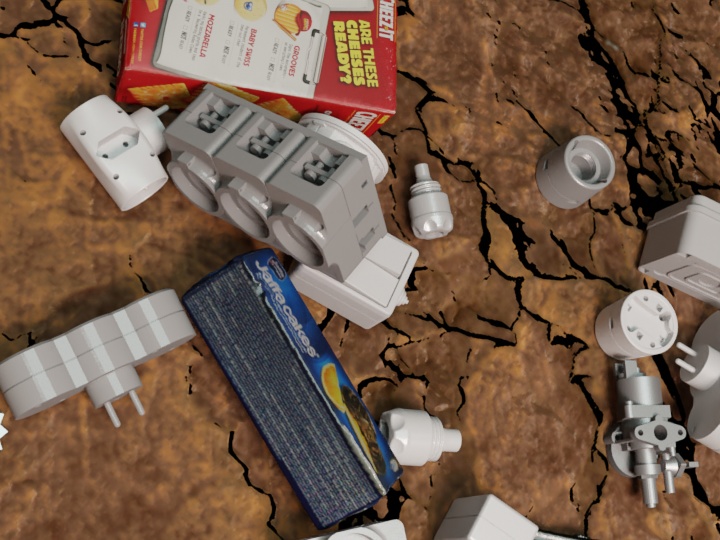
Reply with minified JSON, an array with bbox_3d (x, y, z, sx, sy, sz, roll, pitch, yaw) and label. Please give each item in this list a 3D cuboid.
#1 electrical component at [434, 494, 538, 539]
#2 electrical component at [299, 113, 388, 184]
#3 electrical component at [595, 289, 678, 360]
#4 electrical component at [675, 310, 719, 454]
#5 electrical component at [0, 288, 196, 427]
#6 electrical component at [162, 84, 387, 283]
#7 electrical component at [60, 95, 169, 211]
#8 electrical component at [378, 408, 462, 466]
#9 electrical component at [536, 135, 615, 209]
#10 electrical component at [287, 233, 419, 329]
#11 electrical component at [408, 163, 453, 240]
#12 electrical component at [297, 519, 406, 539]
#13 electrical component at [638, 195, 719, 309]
[{"bbox_3d":[0.085,0.215,0.808,0.047,0.066,0.076,36,67,-8],"label":"electrical component"},{"bbox_3d":[-0.023,-0.081,0.844,0.080,0.080,0.051,34,72,-8],"label":"electrical component"},{"bbox_3d":[0.234,0.049,0.918,0.055,0.047,0.055,5,74,-18],"label":"electrical component"},{"bbox_3d":[0.297,0.087,0.910,0.074,0.052,0.138,30,45,-10],"label":"electrical component"},{"bbox_3d":[-0.178,0.073,0.759,0.138,0.052,0.073,-25,85,-24],"label":"electrical component"},{"bbox_3d":[-0.064,-0.060,0.780,0.150,0.089,0.061,27,65,28],"label":"electrical component"},{"bbox_3d":[-0.171,-0.097,0.814,0.079,0.043,0.077,-37,90,-25],"label":"electrical component"},{"bbox_3d":[0.047,0.130,0.830,0.062,0.043,0.043,7,73,-19],"label":"electrical component"},{"bbox_3d":[0.189,-0.087,0.939,0.055,0.047,0.055,5,74,-19],"label":"electrical component"},{"bbox_3d":[0.000,0.000,0.839,0.096,0.061,0.061,30,68,-10],"label":"electrical component"},{"bbox_3d":[0.056,-0.058,0.891,0.035,0.035,0.061,-4,74,-21],"label":"electrical component"},{"bbox_3d":[-0.003,0.261,0.766,0.089,0.062,0.150,-8,78,-22],"label":"electrical component"},{"bbox_3d":[0.315,-0.013,0.948,0.113,0.078,0.057,24,72,-13],"label":"electrical component"}]
